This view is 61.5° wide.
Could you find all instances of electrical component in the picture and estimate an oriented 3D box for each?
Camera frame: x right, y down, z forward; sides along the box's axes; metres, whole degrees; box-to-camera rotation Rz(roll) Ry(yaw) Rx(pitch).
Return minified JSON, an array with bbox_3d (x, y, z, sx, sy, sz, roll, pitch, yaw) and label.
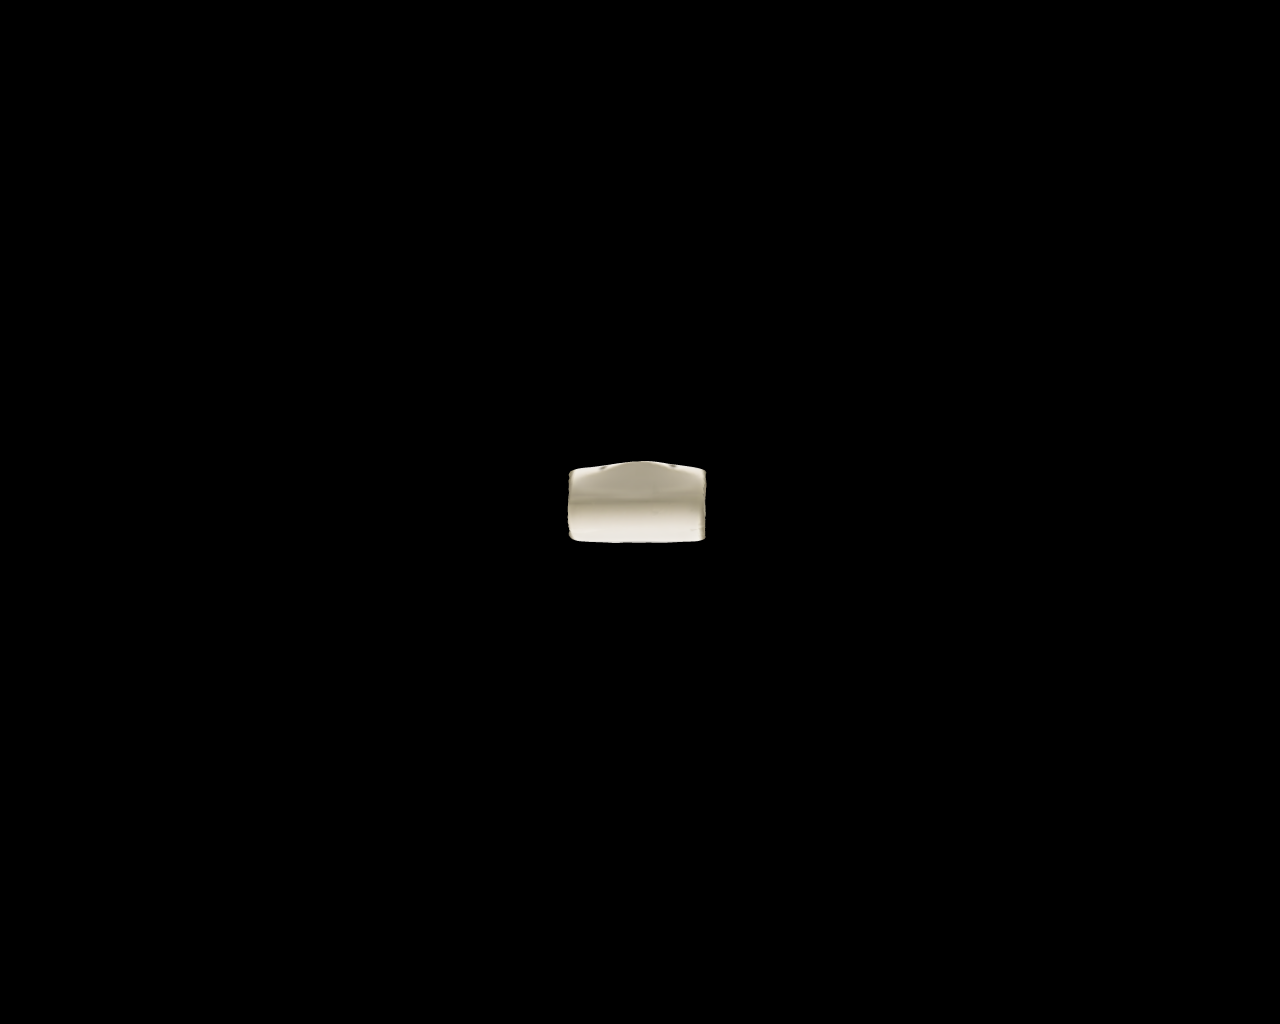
[{"bbox_3d":[0.001,-0.003,0.650,0.077,0.043,0.079,-1,-7,5],"label":"electrical component"}]
